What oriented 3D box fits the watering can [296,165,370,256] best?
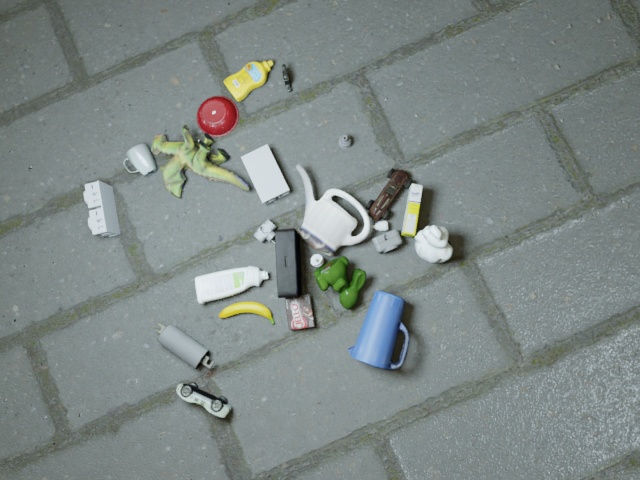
[{"bbox_3d":[0.005,-0.090,1.792,0.349,0.103,0.225,37,87,7],"label":"watering can"}]

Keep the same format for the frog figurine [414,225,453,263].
[{"bbox_3d":[0.384,0.015,1.723,0.138,0.158,0.123,42,89,8],"label":"frog figurine"}]

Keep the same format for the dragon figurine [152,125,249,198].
[{"bbox_3d":[-0.463,-0.256,1.870,0.240,0.122,0.413,-44,79,15],"label":"dragon figurine"}]
